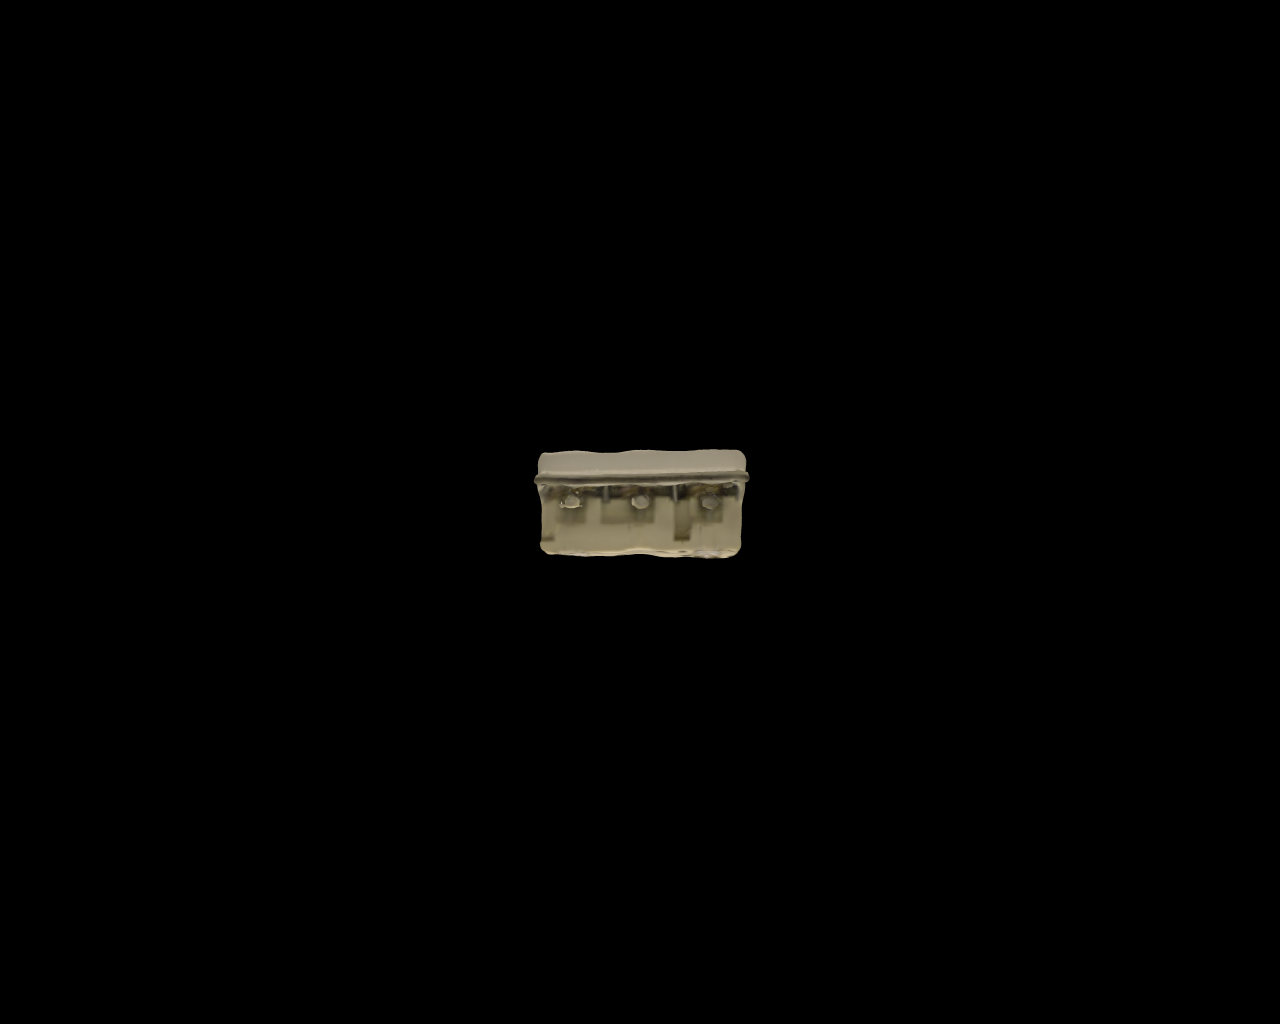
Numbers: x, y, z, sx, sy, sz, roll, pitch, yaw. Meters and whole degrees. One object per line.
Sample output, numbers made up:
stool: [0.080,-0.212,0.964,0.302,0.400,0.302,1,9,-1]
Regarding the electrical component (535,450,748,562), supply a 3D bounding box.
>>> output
electrical component: [0.001,-0.003,0.650,0.121,0.063,0.078,0,-7,0]
